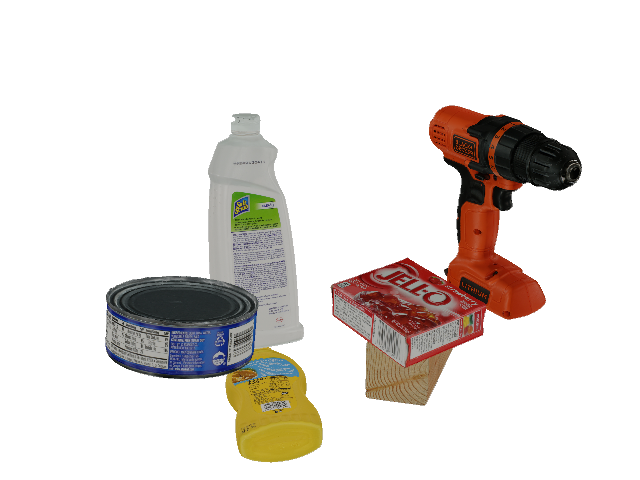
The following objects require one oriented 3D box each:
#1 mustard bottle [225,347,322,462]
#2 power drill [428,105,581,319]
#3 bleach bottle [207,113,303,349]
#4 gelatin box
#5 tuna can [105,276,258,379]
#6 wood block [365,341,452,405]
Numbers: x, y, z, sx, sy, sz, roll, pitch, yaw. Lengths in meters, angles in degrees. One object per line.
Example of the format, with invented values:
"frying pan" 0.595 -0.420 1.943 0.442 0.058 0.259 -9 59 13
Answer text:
"mustard bottle" -0.062 0.180 1.261 0.096 0.058 0.192 -8 29 -9
"power drill" 0.174 -0.025 1.005 0.057 0.188 0.185 -16 27 -26
"bleach bottle" -0.071 -0.011 1.157 0.102 0.251 0.068 -7 16 -27
"gelatin box" 0.062 0.049 0.764 0.073 0.030 0.089 -18 32 -30
"tuna can" -0.079 0.048 0.606 0.086 0.034 0.086 5 14 -1
"wood block" 0.136 0.158 1.582 0.091 0.090 0.205 5 18 16
